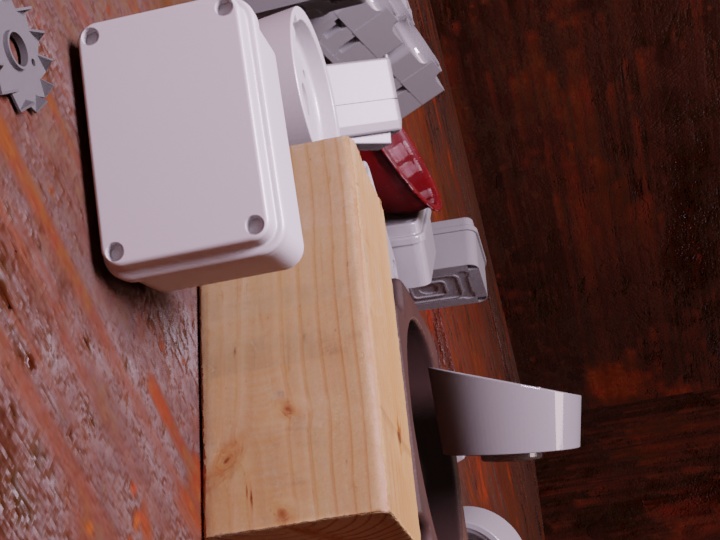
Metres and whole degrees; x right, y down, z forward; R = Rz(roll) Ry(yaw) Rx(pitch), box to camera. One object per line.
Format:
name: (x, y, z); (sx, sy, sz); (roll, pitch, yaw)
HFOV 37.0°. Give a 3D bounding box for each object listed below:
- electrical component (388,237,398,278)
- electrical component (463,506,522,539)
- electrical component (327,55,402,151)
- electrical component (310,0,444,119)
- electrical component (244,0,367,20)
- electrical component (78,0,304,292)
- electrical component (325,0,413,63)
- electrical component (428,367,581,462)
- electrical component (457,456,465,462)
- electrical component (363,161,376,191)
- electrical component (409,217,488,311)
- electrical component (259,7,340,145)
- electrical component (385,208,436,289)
electrical component: (0.000, 0.000, 0.878); (0.080, 0.051, 0.080); (-11, 90, -80)
electrical component: (0.091, 0.267, 0.946); (0.060, 0.108, 0.108); (9, 70, -73)
electrical component: (-0.026, -0.108, 0.753); (0.062, 0.096, 0.061); (165, -85, -71)
electrical component: (-0.001, -0.210, 0.892); (0.186, 0.060, 0.105); (30, 30, -62)
electrical component: (-0.055, -0.250, 0.737); (0.062, 0.089, 0.150); (-27, 106, -79)
electrical component: (-0.073, -0.053, 0.464); (0.057, 0.078, 0.113); (48, 33, -76)
electrical component: (-0.006, -0.258, 1.014); (0.150, 0.089, 0.061); (60, 21, -60)
electrical component: (0.096, 0.093, 0.710); (0.099, 0.099, 0.064); (28, 58, -77)
electrical component: (0.039, 0.128, 0.862); (0.096, 0.061, 0.061); (59, -2, 33)
electrical component: (-0.020, -0.034, 0.781); (0.095, 0.059, 0.053); (-85, 161, -58)
electrical component: (0.068, -0.004, 1.079); (0.078, 0.113, 0.057); (64, 21, -55)
electrical component: (-0.055, -0.102, 0.662); (0.108, 0.060, 0.108); (-11, 90, -80)
electrical component: (0.025, -0.025, 0.971); (0.113, 0.078, 0.057); (-69, 150, -71)
